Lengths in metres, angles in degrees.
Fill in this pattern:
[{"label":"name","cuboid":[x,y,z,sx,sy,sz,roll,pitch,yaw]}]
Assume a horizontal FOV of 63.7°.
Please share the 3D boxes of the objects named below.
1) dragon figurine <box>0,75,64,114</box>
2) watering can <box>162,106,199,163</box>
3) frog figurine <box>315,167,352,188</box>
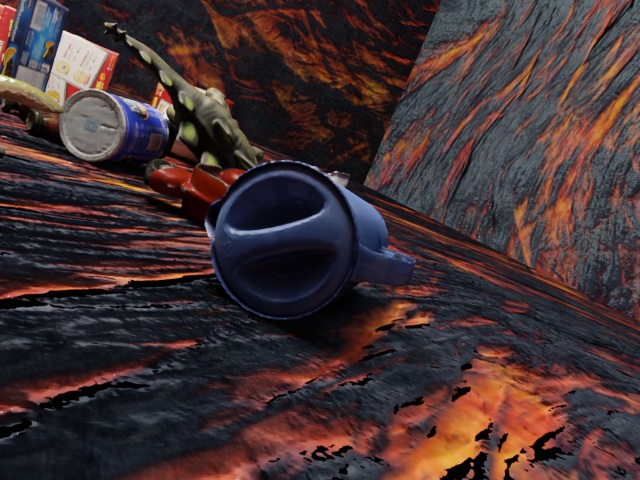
[{"label":"dragon figurine","cuboid":[-0.504,-0.182,0.546,0.408,0.120,0.248,16,28,-26]},{"label":"watering can","cuboid":[-0.319,-0.251,1.201,0.223,0.103,0.352,20,10,-22]},{"label":"frog figurine","cuboid":[0.003,-0.047,0.938,0.136,0.121,0.163,27,41,-35]}]
